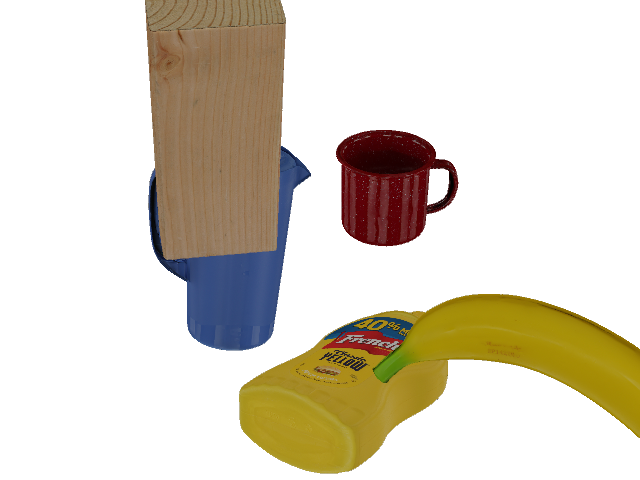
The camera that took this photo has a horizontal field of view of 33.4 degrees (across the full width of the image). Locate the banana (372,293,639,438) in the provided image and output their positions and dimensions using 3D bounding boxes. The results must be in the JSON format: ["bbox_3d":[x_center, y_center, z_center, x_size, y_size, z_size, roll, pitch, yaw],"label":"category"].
[{"bbox_3d":[0.131,0.073,0.573,0.198,0.070,0.037,18,12,14],"label":"banana"}]

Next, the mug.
[{"bbox_3d":[0.073,-0.049,1.013,0.117,0.081,0.093,-5,33,-7],"label":"mug"}]

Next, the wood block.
[{"bbox_3d":[-0.079,-0.092,0.784,0.090,0.206,0.090,-5,44,-9],"label":"wood block"}]

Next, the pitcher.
[{"bbox_3d":[-0.113,0.005,1.283,0.149,0.243,0.144,20,27,29],"label":"pitcher"}]

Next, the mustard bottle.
[{"bbox_3d":[0.036,0.095,0.758,0.096,0.058,0.191,12,24,34],"label":"mustard bottle"}]
